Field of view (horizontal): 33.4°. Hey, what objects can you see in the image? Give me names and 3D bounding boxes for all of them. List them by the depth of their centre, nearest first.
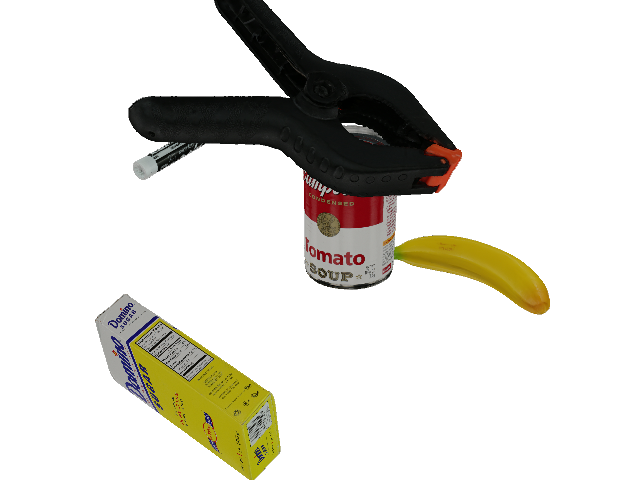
[{"bbox_3d":[-0.013,-0.065,0.565,0.171,0.120,0.039,31,-29,8],"label":"clamp"},{"bbox_3d":[0.021,-0.024,0.773,0.068,0.102,0.068,0,27,0],"label":"soup can"},{"bbox_3d":[-0.116,0.127,0.928,0.176,0.093,0.048,27,54,26],"label":"sugar box"},{"bbox_3d":[-0.130,-0.092,1.025,0.020,0.020,0.120,0,27,45],"label":"marker"},{"bbox_3d":[0.150,0.029,1.037,0.198,0.037,0.069,16,45,41],"label":"banana"}]
